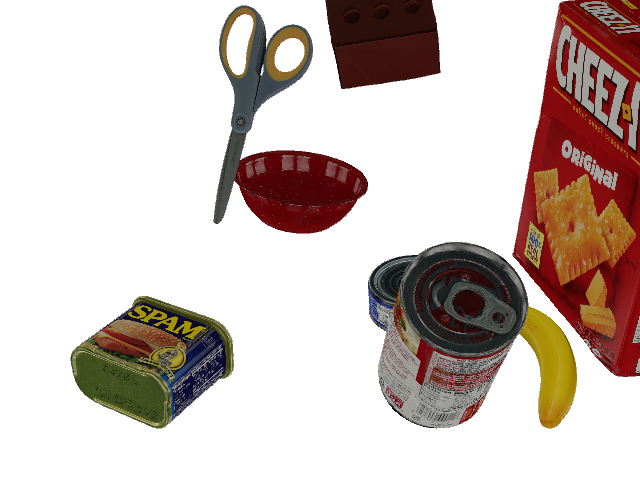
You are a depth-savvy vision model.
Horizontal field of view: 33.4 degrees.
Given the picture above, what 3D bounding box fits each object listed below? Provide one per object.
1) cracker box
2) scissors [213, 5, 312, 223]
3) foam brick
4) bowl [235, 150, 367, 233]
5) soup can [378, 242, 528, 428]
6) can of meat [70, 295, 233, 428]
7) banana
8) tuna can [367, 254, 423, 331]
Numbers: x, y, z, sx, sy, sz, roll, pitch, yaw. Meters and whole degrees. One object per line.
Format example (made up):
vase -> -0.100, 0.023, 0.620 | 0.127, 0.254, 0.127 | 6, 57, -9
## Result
cracker box -> 0.209, -0.038, 0.739 | 0.072, 0.214, 0.164 | -7, 34, -15
scissors -> -0.054, -0.117, 0.987 | 0.096, 0.202, 0.016 | -1, -2, 6
foam brick -> 0.047, -0.152, 0.787 | 0.078, 0.053, 0.051 | -9, -32, 3
bowl -> -0.027, -0.052, 1.265 | 0.162, 0.055, 0.162 | 6, 26, -3
soup can -> 0.071, 0.056, 0.598 | 0.068, 0.068, 0.102 | 0, -32, -5
can of meat -> -0.135, 0.096, 0.850 | 0.102, 0.057, 0.083 | 17, 33, 26
banana -> 0.235, 0.124, 1.137 | 0.069, 0.037, 0.198 | -25, 34, 3
tuna can -> 0.086, 0.049, 0.974 | 0.086, 0.034, 0.086 | -4, 32, 2
